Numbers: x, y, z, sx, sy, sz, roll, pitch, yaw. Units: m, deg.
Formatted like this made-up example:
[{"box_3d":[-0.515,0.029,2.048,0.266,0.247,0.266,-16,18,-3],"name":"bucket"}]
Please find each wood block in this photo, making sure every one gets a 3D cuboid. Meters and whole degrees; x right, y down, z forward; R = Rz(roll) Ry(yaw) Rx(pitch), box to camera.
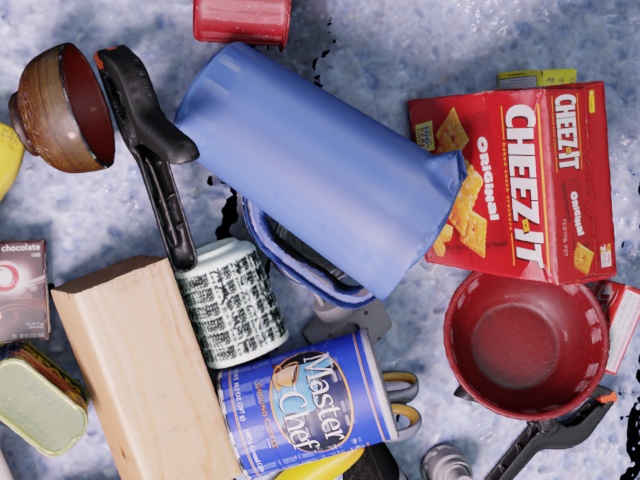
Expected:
[{"box_3d":[-0.155,0.125,0.952,0.090,0.091,0.206,-23,101,-25],"name":"wood block"}]

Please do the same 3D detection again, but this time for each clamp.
[{"box_3d":[0.217,0.174,1.084,0.171,0.039,0.120,-26,106,-13],"name":"clamp"},{"box_3d":[-0.148,-0.083,0.919,0.036,0.210,0.165,-17,142,-19],"name":"clamp"}]

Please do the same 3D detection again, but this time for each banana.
[{"box_3d":[-0.035,0.259,1.016,0.197,0.070,0.037,-49,124,-10],"name":"banana"}]

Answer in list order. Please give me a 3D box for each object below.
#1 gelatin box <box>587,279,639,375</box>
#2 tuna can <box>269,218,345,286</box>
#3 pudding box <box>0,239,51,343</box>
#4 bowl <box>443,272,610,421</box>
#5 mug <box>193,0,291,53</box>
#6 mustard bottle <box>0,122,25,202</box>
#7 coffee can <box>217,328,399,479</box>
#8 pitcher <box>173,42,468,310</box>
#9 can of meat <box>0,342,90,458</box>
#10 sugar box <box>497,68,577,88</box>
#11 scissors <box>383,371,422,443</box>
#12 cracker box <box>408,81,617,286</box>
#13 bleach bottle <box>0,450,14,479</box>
[{"box_3d":[0.285,0.084,1.073,0.030,0.073,0.089,22,90,-15],"name":"gelatin box"},{"box_3d":[-0.007,0.001,1.013,0.086,0.034,0.086,-1,96,-14],"name":"tuna can"},{"box_3d":[-0.298,0.045,0.943,0.113,0.039,0.090,-3,95,-14],"name":"pudding box"},{"box_3d":[0.197,0.100,1.046,0.162,0.055,0.162,1,73,-2],"name":"bowl"},{"box_3d":[-0.070,-0.227,0.946,0.081,0.093,0.117,1,98,-9],"name":"mug"},{"box_3d":[-0.316,-0.012,0.891,0.096,0.058,0.191,15,71,-13],"name":"mustard bottle"},{"box_3d":[-0.010,0.147,0.957,0.140,0.103,0.103,-17,100,3],"name":"coffee can"},{"box_3d":[-0.008,-0.056,0.930,0.243,0.145,0.149,34,77,3],"name":"pitcher"},{"box_3d":[-0.252,0.139,0.941,0.102,0.084,0.057,43,85,-14],"name":"can of meat"},{"box_3d":[0.207,-0.075,1.028,0.048,0.093,0.176,-4,97,-15],"name":"sugar box"},{"box_3d":[0.008,0.175,1.011,0.201,0.096,0.016,-18,124,-14],"name":"scissors"},{"box_3d":[0.164,-0.053,0.954,0.072,0.214,0.164,-10,98,-24],"name":"cracker box"},{"box_3d":[-0.309,0.220,0.938,0.068,0.103,0.251,-37,114,-43],"name":"bleach bottle"}]
